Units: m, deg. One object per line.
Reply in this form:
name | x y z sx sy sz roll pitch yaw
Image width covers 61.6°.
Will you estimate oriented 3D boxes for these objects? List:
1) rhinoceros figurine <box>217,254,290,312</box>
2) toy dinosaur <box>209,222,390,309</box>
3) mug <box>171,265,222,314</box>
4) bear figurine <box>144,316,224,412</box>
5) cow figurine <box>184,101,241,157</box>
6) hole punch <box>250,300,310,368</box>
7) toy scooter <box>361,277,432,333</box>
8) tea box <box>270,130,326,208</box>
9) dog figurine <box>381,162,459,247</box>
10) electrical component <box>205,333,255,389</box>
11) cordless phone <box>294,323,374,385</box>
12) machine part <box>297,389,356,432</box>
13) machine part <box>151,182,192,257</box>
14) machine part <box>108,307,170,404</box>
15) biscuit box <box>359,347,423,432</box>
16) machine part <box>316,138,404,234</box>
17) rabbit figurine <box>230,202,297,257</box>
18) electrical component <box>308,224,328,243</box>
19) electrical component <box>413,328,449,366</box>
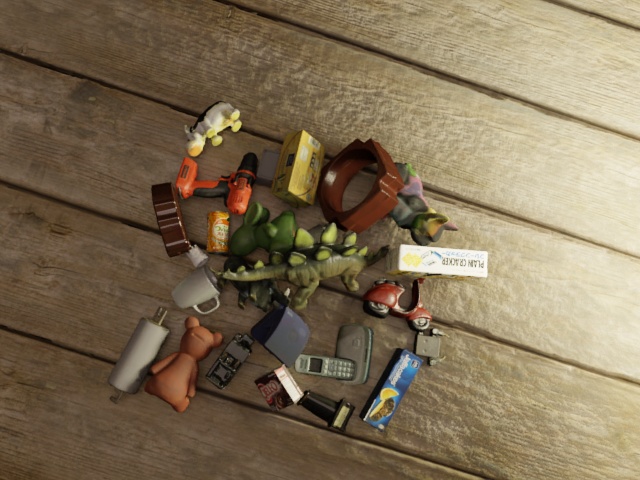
rhinoceros figurine | -0.161 0.114 1.322 0.190 0.073 0.112 37 44 -3
toy dinosaur | -0.029 0.058 1.260 0.471 0.198 0.105 -14 48 -24
mug | -0.302 0.132 1.320 0.107 0.081 0.109 -29 89 3
bear figurine | -0.324 0.293 1.284 0.120 0.132 0.196 29 62 -1
cow figurine | -0.292 -0.291 1.383 0.167 0.068 0.098 -39 66 -15
hole punch | -0.087 0.228 1.288 0.116 0.092 0.142 -44 119 -6
toy scooter | 0.202 0.144 1.356 0.184 0.075 0.135 20 74 -1
tea box | -0.053 -0.176 1.354 0.098 0.068 0.169 32 65 -42
dog figurine | 0.242 -0.087 1.331 0.219 0.108 0.191 21 81 34
electrical component | -0.209 0.283 1.280 0.058 0.115 0.134 37 82 -1
cordless phone | 0.034 0.273 1.320 0.184 0.088 0.146 7 81 1
machine part | 0.013 0.411 1.318 0.139 0.039 0.084 24 88 -2
machine part | -0.358 -0.051 1.291 0.056 0.179 0.179 -15 83 -11
machine part | -0.431 0.274 1.282 0.079 0.079 0.243 27 79 0
biscuit box | 0.175 0.365 1.325 0.059 0.063 0.202 32 80 -1
machine part | 0.095 -0.131 1.320 0.201 0.087 0.201 -38 47 22
rabbit figurine | -0.146 -0.014 1.335 0.170 0.121 0.159 -8 78 7
electrical component | -0.003 -0.004 1.389 0.094 0.021 0.063 -30 85 -9
electrical component | 0.279 0.265 1.357 0.078 0.045 0.102 15 80 -4
